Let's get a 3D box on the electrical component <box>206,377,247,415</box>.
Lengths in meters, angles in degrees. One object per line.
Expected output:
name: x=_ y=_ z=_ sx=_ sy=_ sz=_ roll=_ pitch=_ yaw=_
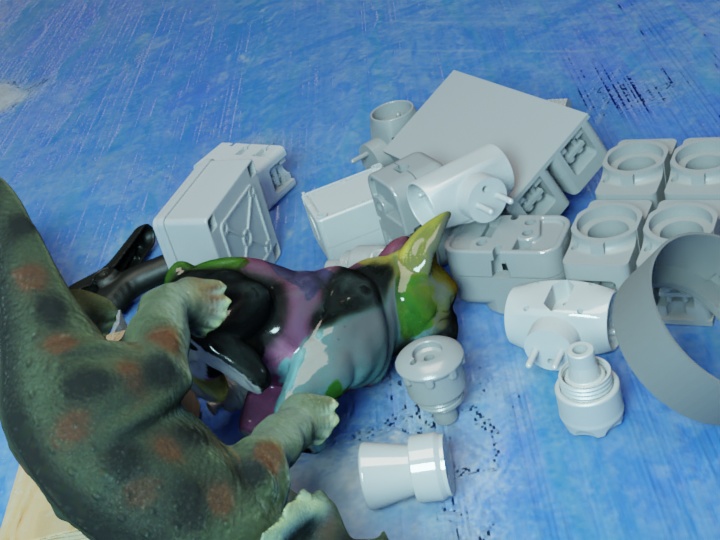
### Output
electrical component: x=-0.083 y=0.085 z=0.828 sx=0.078 sy=0.040 sz=0.040 roll=-33 pitch=35 yaw=-24

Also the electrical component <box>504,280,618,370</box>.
electrical component: x=0.142 y=0.046 z=0.777 sx=0.077 sy=0.043 sz=0.079 roll=2 pitch=36 yaw=29

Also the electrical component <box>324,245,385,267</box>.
electrical component: x=0.000 y=0.000 z=0.918 sx=0.062 sy=0.043 sz=0.043 roll=0 pitch=36 yaw=29

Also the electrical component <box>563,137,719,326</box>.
electrical component: x=0.237 y=-0.039 z=0.847 sx=0.105 sy=0.060 sz=0.186 roll=2 pitch=36 yaw=28

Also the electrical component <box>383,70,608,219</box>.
electrical component: x=0.121 y=-0.104 z=0.970 sx=0.105 sy=0.060 sz=0.186 roll=-49 pitch=38 yaw=-6

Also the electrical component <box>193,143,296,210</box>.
electrical component: x=-0.123 y=-0.096 z=1.121 sx=0.089 sy=0.050 sz=0.055 roll=7 pitch=39 yaw=34

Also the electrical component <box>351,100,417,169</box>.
electrical component: x=0.026 y=-0.114 z=1.051 sx=0.079 sy=0.077 sz=0.043 roll=-31 pitch=34 yaw=-20

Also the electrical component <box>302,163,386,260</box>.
electrical component: x=0.005 y=-0.049 z=0.975 sx=0.096 sy=0.061 sz=0.061 roll=-22 pitch=31 yaw=-7

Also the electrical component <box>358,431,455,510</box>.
electrical component: x=0.031 y=0.130 z=0.699 sx=0.055 sy=0.045 sz=0.045 roll=-10 pitch=32 yaw=10

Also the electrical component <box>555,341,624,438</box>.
electrical component: x=0.149 y=0.076 z=0.708 sx=0.043 sy=0.062 sz=0.043 roll=-13 pitch=32 yaw=8

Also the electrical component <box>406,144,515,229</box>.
electrical component: x=0.089 y=-0.060 z=0.849 sx=0.077 sy=0.044 sz=0.079 roll=-28 pitch=31 yaw=-19

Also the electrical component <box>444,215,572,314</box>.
electrical component: x=0.121 y=-0.005 z=0.850 sx=0.095 sy=0.059 sz=0.053 roll=1 pitch=36 yaw=28

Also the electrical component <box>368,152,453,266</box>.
electrical component: x=0.052 y=-0.048 z=0.918 sx=0.059 sy=0.095 sz=0.054 roll=-27 pitch=33 yaw=-16

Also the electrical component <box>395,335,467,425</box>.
electrical component: x=0.054 y=0.080 z=0.749 sx=0.048 sy=0.062 sz=0.048 roll=-13 pitch=32 yaw=8

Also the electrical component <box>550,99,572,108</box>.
electrical component: x=0.176 y=-0.146 z=1.059 sx=0.081 sy=0.043 sz=0.043 roll=2 pitch=36 yaw=28

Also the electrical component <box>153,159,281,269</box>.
electrical component: x=-0.125 y=-0.028 z=0.961 sx=0.056 sy=0.108 sz=0.108 roll=0 pitch=35 yaw=21
